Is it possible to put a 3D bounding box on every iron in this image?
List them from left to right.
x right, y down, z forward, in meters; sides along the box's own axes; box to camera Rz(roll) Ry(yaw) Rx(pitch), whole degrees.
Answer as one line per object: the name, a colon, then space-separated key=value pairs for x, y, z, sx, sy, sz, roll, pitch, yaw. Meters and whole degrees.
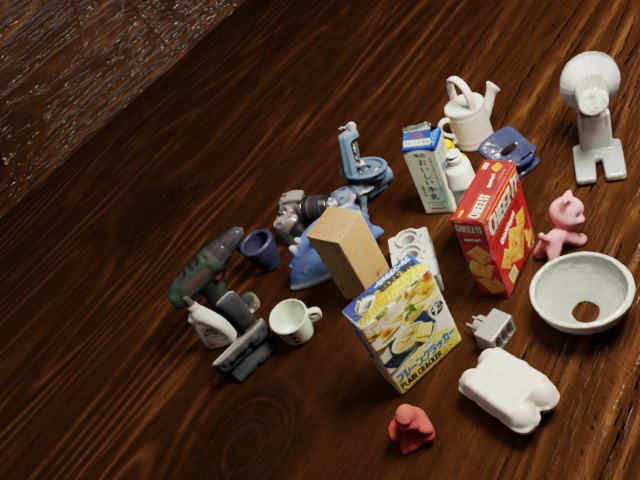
iron: x=0.012 y=0.005 z=1.343 sx=0.258 sy=0.142 sz=0.118 roll=-35 pitch=38 yaw=-5

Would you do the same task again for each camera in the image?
camera: x=-0.041 y=-0.074 z=1.498 sx=0.136 sy=0.101 sz=0.143 roll=-7 pitch=44 yaw=27

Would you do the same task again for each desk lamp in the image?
desk lamp: x=0.578 y=-0.263 z=1.206 sx=0.117 sy=0.214 sz=0.203 roll=-9 pitch=43 yaw=26

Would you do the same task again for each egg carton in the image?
egg carton: x=0.308 y=0.246 z=0.941 sx=0.107 sy=0.070 sz=0.149 roll=-43 pitch=39 yaw=-15

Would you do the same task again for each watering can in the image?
watering can: x=0.369 y=-0.331 z=1.435 sx=0.173 sy=0.195 sz=0.100 roll=-47 pitch=41 yaw=-19

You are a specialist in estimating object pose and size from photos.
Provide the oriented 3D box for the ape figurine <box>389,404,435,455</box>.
ape figurine: x=0.150 y=0.308 z=0.959 sx=0.077 sy=0.092 sz=0.076 roll=2 pitch=48 yaw=35

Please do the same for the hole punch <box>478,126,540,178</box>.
hole punch: x=0.438 y=-0.199 z=1.329 sx=0.109 sy=0.091 sz=0.100 roll=-37 pitch=38 yaw=-7

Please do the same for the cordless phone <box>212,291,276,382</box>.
cordless phone: x=-0.191 y=0.201 z=1.226 sx=0.148 sy=0.186 sz=0.093 roll=-45 pitch=40 yaw=-18

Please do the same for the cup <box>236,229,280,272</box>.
cup: x=-0.155 y=0.036 z=1.457 sx=0.117 sy=0.095 sz=0.092 roll=-7 pitch=44 yaw=28

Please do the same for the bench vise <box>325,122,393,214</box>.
bench vise: x=0.087 y=-0.166 z=1.418 sx=0.121 sy=0.220 sz=0.208 roll=3 pitch=49 yaw=35

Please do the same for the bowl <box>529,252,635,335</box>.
bowl: x=0.456 y=0.105 z=0.995 sx=0.167 sy=0.075 sz=0.167 roll=-18 pitch=40 yaw=16

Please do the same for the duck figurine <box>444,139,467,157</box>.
duck figurine: x=0.321 y=-0.209 z=1.421 sx=0.077 sy=0.086 sz=0.104 roll=-39 pitch=39 yaw=-10

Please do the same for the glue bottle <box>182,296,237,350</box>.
glue bottle: x=-0.262 y=0.183 z=1.301 sx=0.078 sy=0.174 sz=0.037 roll=-20 pitch=39 yaw=13

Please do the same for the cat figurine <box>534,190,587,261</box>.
cat figurine: x=0.464 y=-0.031 z=1.105 sx=0.128 sy=0.118 sz=0.067 roll=-42 pitch=39 yaw=-14

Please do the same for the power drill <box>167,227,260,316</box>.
power drill: x=-0.231 y=0.101 z=1.342 sx=0.230 sy=0.209 sz=0.075 roll=-38 pitch=38 yaw=-9
